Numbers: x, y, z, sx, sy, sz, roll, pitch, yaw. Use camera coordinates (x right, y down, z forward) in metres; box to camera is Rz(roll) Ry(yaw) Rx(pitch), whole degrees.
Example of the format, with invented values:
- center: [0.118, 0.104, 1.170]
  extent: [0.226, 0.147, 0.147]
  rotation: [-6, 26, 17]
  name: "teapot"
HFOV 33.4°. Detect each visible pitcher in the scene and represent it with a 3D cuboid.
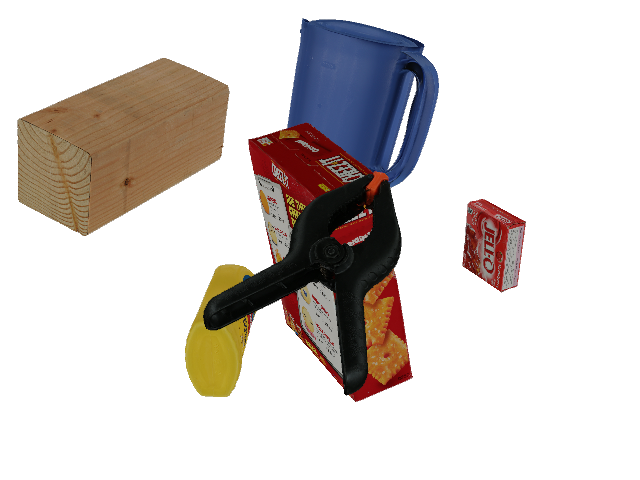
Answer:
- center: [0.030, -0.111, 1.156]
  extent: [0.145, 0.243, 0.149]
  rotation: [9, 18, -7]
  name: "pitcher"

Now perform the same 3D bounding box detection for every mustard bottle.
- center: [-0.102, 0.081, 1.174]
  extent: [0.058, 0.096, 0.191]
  rotation: [1, 27, 6]
  name: "mustard bottle"

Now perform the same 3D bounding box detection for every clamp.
- center: [-0.004, 0.018, 0.751]
  extent: [0.120, 0.171, 0.039]
  rotation: [19, -34, 5]
  name: "clamp"

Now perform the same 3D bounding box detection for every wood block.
- center: [-0.188, -0.097, 1.043]
  extent: [0.090, 0.091, 0.205]
  rotation: [26, 36, 22]
  name: "wood block"

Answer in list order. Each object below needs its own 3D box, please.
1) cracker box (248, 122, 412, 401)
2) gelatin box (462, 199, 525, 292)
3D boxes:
- center: [0.010, 0.016, 0.995]
  extent: [0.072, 0.214, 0.164]
  rotation: [-20, 30, -17]
  name: "cracker box"
- center: [0.203, 0.005, 1.261]
  extent: [0.030, 0.089, 0.073]
  rotation: [-16, 32, -28]
  name: "gelatin box"
